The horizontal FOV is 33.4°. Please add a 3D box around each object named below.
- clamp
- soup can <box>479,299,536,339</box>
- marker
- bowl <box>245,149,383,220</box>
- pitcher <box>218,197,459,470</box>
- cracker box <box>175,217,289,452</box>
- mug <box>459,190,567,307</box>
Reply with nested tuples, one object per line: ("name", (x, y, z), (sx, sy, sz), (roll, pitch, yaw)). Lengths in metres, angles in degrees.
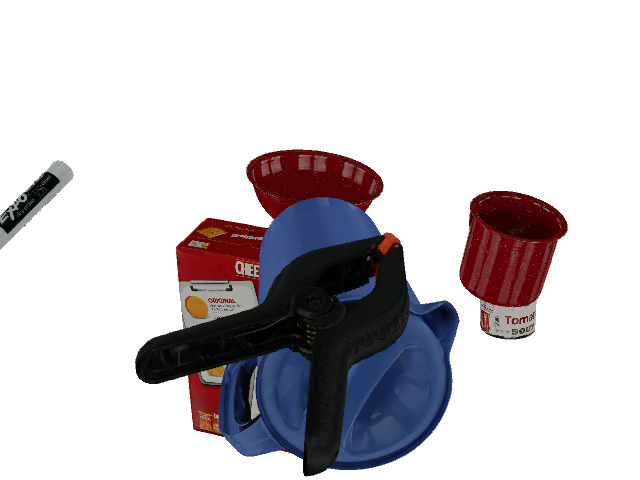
("clamp", (0.001, 0.054, 0.571), (0.120, 0.039, 0.171), (36, 51, 28))
("soup can", (0.227, 0.060, 1.289), (0.068, 0.102, 0.068), (-1, 19, 0))
("marker", (-0.229, -0.017, 0.801), (0.020, 0.020, 0.121), (0, 40, 36))
("bowl", (-0.010, -0.052, 1.251), (0.162, 0.055, 0.162), (6, 27, -3))
("pitcher", (0.003, 0.061, 0.819), (0.149, 0.145, 0.243), (7, 21, -9))
("cracker box", (-0.041, 0.095, 1.002), (0.164, 0.214, 0.072), (10, 32, 18))
("mug", (0.175, 0.004, 1.030), (0.093, 0.081, 0.117), (-6, 35, -25))
